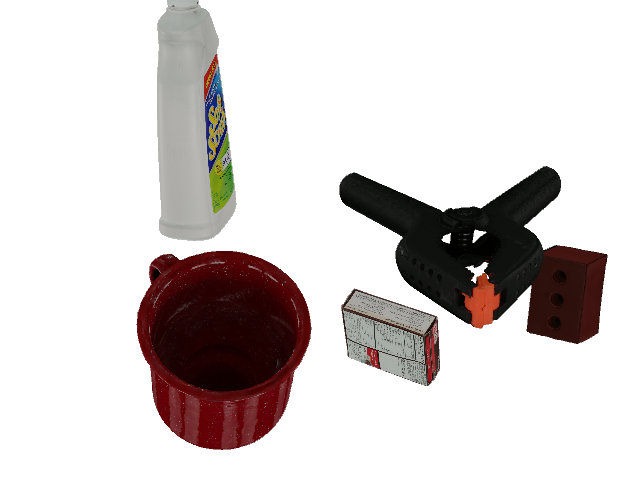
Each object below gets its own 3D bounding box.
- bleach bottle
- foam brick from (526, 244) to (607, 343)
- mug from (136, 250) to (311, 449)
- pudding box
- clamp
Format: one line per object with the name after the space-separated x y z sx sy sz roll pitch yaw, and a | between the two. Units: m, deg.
-0.134 -0.133 1.091 0.068 0.251 0.102 5 28 15 | bleach bottle
0.226 0.049 0.980 0.053 0.078 0.051 12 17 33 | foam brick
-0.063 0.058 0.607 0.093 0.117 0.081 -32 -26 -25 | mug
0.083 0.113 1.248 0.114 0.090 0.039 16 46 25 | pudding box
0.087 -0.004 0.724 0.164 0.036 0.210 0 25 8 | clamp
